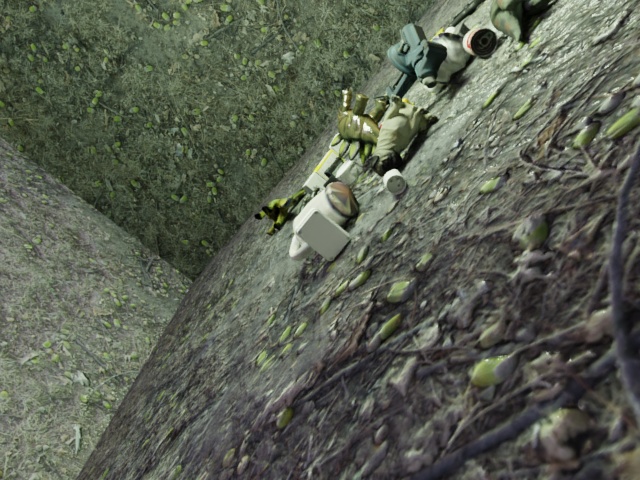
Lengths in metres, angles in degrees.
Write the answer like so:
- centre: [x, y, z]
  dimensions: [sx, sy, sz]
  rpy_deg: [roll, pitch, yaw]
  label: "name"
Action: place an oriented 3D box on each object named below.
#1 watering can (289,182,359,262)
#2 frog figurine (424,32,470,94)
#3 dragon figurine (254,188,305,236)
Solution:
- centre: [0.004, -0.070, 1.383]
  dimensions: [0.103, 0.221, 0.354]
  rpy_deg: [40, 23, -13]
  label: "watering can"
- centre: [0.359, -0.494, 1.454]
  dimensions: [0.123, 0.158, 0.138]
  rpy_deg: [-2, 13, -24]
  label: "frog figurine"
- centre: [-0.144, -0.157, 2.212]
  dimensions: [0.247, 0.121, 0.404]
  rpy_deg: [-49, 10, -36]
  label: "dragon figurine"
